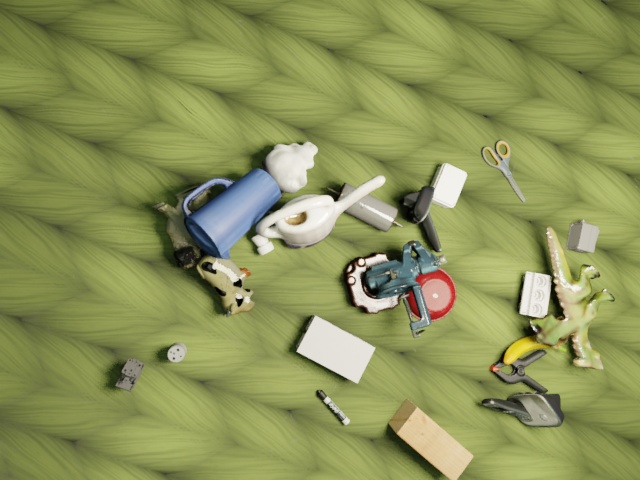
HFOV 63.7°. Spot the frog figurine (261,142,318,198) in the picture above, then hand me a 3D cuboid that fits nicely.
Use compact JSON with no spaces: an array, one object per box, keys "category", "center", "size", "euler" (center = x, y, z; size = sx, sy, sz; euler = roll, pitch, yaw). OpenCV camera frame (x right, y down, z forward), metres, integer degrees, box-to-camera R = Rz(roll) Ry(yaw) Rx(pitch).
[{"category":"frog figurine","center":[-0.073,-0.205,1.406],"size":[0.159,0.121,0.139],"euler":[-32,72,4]}]

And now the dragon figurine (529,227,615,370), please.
[{"category":"dragon figurine","center":[0.678,0.189,1.435],"size":[0.246,0.121,0.408],"euler":[-42,99,-21]}]

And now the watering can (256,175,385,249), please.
[{"category":"watering can","center":[0.004,-0.068,1.350],"size":[0.348,0.221,0.105],"euler":[-19,74,-4]}]
